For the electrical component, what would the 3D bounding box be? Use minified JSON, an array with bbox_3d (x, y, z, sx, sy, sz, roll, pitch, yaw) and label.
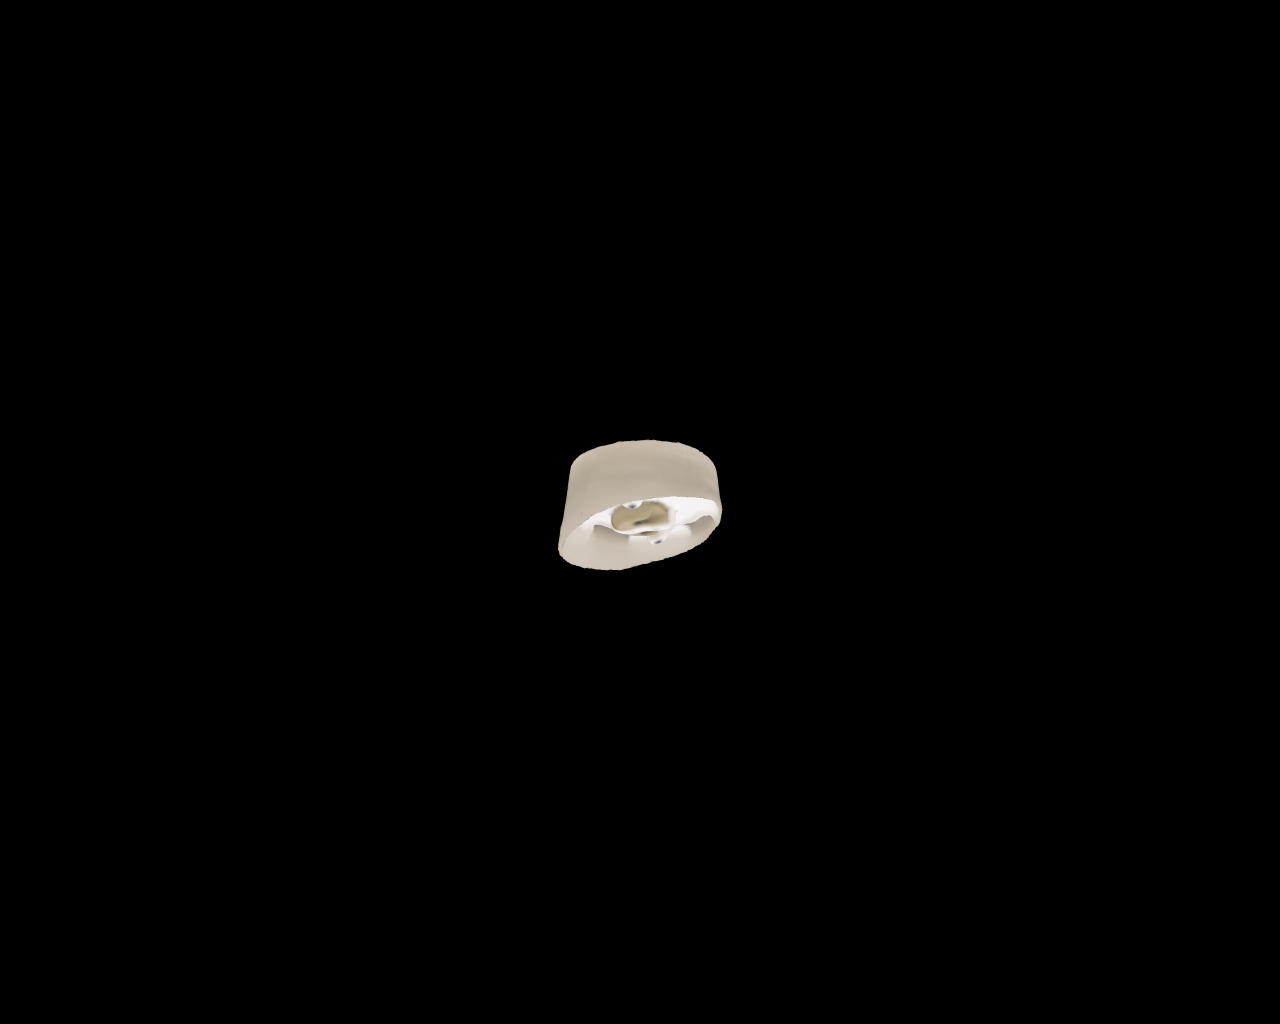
[{"bbox_3d":[0.001,-0.003,0.650,0.099,0.064,0.099,0,-22,0],"label":"electrical component"}]
